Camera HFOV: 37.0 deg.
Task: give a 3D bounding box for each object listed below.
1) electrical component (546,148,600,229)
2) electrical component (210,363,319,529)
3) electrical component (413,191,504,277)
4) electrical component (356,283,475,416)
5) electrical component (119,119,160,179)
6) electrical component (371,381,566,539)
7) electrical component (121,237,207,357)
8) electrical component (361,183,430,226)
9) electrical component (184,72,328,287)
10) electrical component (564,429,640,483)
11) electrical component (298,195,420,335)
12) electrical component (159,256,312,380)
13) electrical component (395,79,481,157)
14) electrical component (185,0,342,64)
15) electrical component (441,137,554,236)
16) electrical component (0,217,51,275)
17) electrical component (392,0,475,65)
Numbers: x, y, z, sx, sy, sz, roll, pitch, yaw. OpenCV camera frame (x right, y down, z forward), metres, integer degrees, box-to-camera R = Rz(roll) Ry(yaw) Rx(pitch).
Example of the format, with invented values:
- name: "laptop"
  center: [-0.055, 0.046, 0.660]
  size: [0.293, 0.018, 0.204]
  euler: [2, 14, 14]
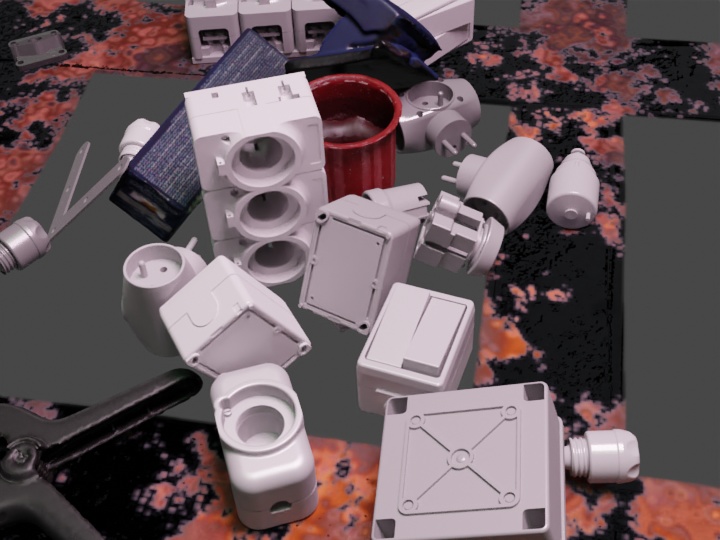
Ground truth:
- name: "electrical component"
  center: [0.174, -0.069, 0.872]
  size: [0.040, 0.040, 0.078]
  euler: [8, 48, 10]
- name: "electrical component"
  center: [-0.063, 0.111, 0.703]
  size: [0.054, 0.059, 0.095]
  euler: [-13, 48, -9]
- name: "electrical component"
  center: [0.077, -0.024, 0.824]
  size: [0.055, 0.066, 0.048]
  euler: [22, 49, -4]
- name: "electrical component"
  center: [0.037, 0.062, 0.743]
  size: [0.062, 0.061, 0.096]
  euler: [14, 49, 15]
- name: "electrical component"
  center: [-0.191, -0.099, 0.922]
  size: [0.035, 0.035, 0.061]
  euler: [7, 50, 9]
- name: "electrical component"
  center: [0.069, 0.131, 0.664]
  size: [0.109, 0.056, 0.108]
  euler: [-8, 45, 17]
- name: "electrical component"
  center: [-0.137, 0.010, 0.788]
  size: [0.044, 0.077, 0.079]
  euler: [13, 49, 15]
- name: "electrical component"
  center: [0.029, -0.048, 0.862]
  size: [0.046, 0.040, 0.040]
  euler: [-14, 48, -18]
- name: "electrical component"
  center: [-0.072, -0.062, 0.802]
  size: [0.089, 0.150, 0.061]
  euler: [-12, 47, -8]
- name: "electrical component"
  center: [0.149, 0.122, 0.700]
  size: [0.061, 0.035, 0.035]
  euler: [-2, 47, 4]
- name: "electrical component"
  center: [0.000, 0.000, 0.791]
  size: [0.062, 0.096, 0.061]
  euler: [21, 24, 21]
- name: "electrical component"
  center: [-0.084, 0.041, 0.751]
  size: [0.062, 0.096, 0.061]
  euler: [-41, 52, 6]
- name: "electrical component"
  center: [0.070, -0.124, 0.924]
  size: [0.077, 0.044, 0.079]
  euler: [-23, 47, -18]
- name: "electrical component"
  center: [-0.091, -0.256, 1.045]
  size: [0.150, 0.061, 0.089]
  euler: [-4, 47, -1]
- name: "electrical component"
  center: [0.105, -0.072, 0.877]
  size: [0.079, 0.043, 0.077]
  euler: [19, 54, 31]
- name: "electrical component"
  center: [-0.277, -0.013, 0.846]
  size: [0.035, 0.035, 0.061]
  euler: [34, 59, 29]
- name: "electrical component"
  center: [0.070, -0.240, 1.022]
  size: [0.096, 0.061, 0.061]
  euler: [-31, 53, -24]
